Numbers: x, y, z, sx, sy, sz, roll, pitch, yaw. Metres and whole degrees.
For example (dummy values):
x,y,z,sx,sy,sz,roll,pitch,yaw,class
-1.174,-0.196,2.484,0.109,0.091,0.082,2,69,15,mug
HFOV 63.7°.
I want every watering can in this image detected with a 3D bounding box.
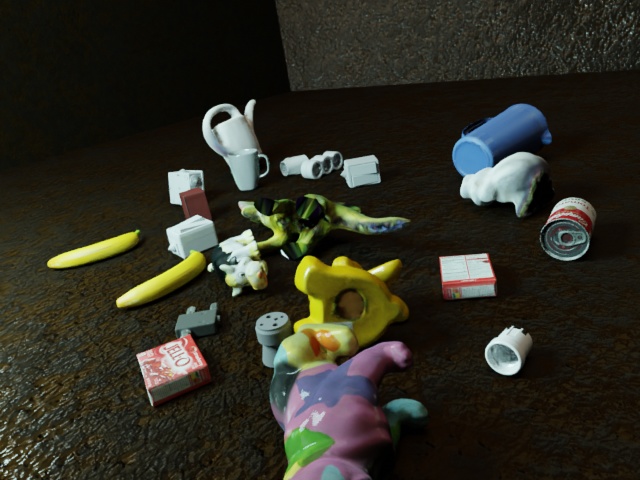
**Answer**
x,y,z,sx,sy,sz,roll,pitch,yaw,class
-0.248,-0.335,1.646,0.103,0.222,0.354,-19,15,29,watering can

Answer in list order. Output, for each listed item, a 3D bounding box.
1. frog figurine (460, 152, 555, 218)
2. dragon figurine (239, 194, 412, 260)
x,y,z,sx,sy,sz,roll,pitch,yaw,class
0.354,-0.118,0.997,0.139,0.120,0.161,-41,45,-21,frog figurine
0.003,-0.051,1.008,0.410,0.121,0.246,2,17,24,dragon figurine
